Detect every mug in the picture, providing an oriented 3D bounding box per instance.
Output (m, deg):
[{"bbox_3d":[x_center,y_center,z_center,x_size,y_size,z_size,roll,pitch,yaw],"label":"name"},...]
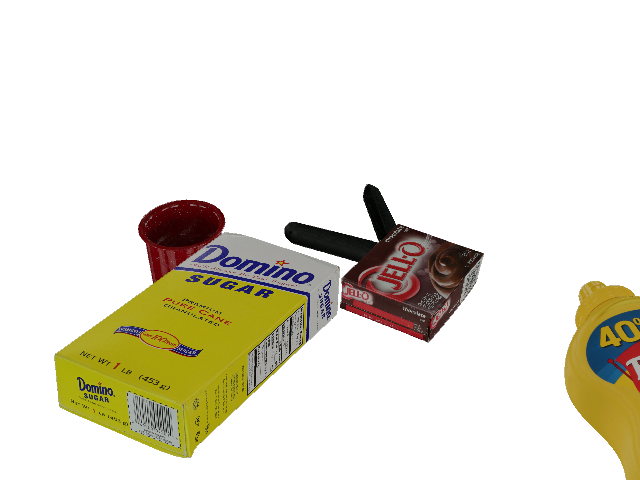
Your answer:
[{"bbox_3d":[-0.155,0.010,1.169,0.117,0.081,0.093,26,45,34],"label":"mug"}]

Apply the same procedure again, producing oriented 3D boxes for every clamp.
[{"bbox_3d":[0.071,0.016,1.247,0.164,0.036,0.210,-21,51,-39],"label":"clamp"}]

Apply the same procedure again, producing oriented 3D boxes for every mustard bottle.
[{"bbox_3d":[0.194,0.085,0.605,0.096,0.058,0.192,-10,35,-8],"label":"mustard bottle"}]

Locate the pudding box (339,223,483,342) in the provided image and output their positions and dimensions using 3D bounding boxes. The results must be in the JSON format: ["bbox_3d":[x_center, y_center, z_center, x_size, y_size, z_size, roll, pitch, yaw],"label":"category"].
[{"bbox_3d":[0.082,0.036,0.957,0.090,0.039,0.113,21,35,23],"label":"pudding box"}]

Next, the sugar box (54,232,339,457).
[{"bbox_3d":[-0.069,0.056,0.657,0.093,0.048,0.176,17,35,24],"label":"sugar box"}]
